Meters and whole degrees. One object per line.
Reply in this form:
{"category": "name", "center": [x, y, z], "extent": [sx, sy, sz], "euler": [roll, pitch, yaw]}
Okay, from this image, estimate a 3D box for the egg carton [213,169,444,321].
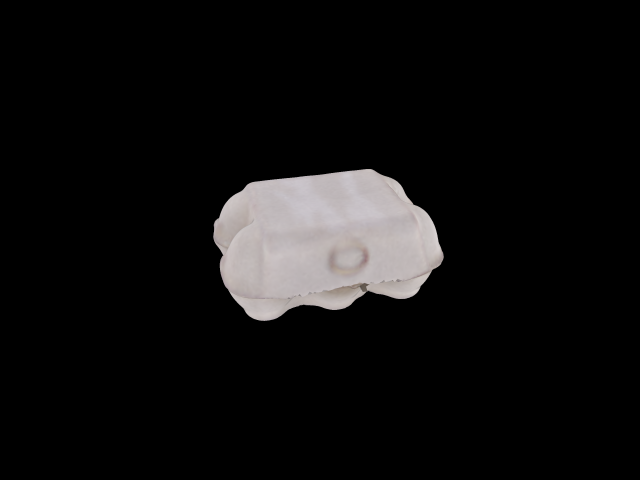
{"category": "egg carton", "center": [0.004, 0.001, 0.400], "extent": [0.150, 0.069, 0.107], "euler": [-8, 32, -14]}
